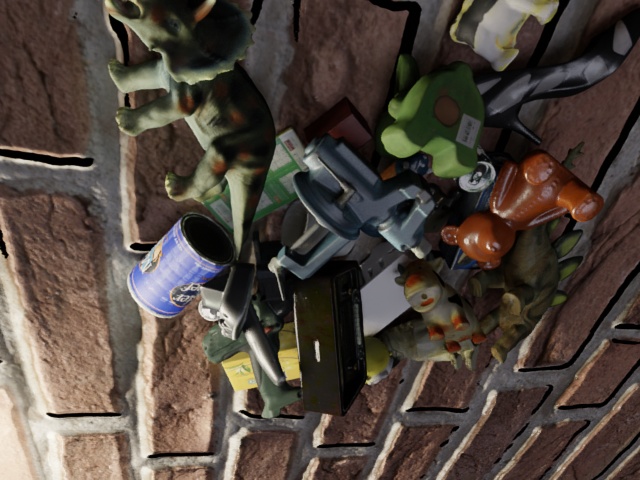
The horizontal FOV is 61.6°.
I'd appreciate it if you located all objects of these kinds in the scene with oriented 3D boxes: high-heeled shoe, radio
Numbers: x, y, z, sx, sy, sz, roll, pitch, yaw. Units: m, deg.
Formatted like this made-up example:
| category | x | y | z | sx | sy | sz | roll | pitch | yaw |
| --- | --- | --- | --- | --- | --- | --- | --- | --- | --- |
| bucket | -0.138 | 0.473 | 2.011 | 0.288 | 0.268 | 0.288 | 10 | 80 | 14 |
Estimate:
| category | x | y | z | sx | sy | sz | roll | pitch | yaw |
| --- | --- | --- | --- | --- | --- | --- | --- | --- | --- |
| high-heeled shoe | 0.308 | -0.244 | 0.726 | 0.145 | 0.086 | 0.248 | 40 | 98 | -1 |
| radio | 0.020 | 0.150 | 0.866 | 0.073 | 0.131 | 0.229 | 1 | 102 | 24 |

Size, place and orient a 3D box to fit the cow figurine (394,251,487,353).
| category | x | y | z | sx | sy | sz | roll | pitch | yaw |
| --- | --- | --- | --- | --- | --- | --- | --- | --- | --- |
| cow figurine | 0.195 | 0.100 | 0.876 | 0.085 | 0.127 | 0.194 | -31 | 142 | 19 |

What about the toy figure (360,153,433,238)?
| category | x | y | z | sx | sy | sz | roll | pitch | yaw |
| --- | --- | --- | --- | --- | --- | --- | --- | --- | --- |
| toy figure | 0.111 | -0.073 | 0.822 | 0.064 | 0.058 | 0.154 | -13 | 141 | -53 |

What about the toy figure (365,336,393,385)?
| category | x | y | z | sx | sy | sz | roll | pitch | yaw |
| --- | --- | --- | --- | --- | --- | --- | --- | --- | --- |
| toy figure | 0.058 | 0.234 | 1.006 | 0.089 | 0.082 | 0.180 | 34 | 146 | -22 |

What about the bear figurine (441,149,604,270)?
| category | x | y | z | sx | sy | sz | roll | pitch | yaw |
| --- | --- | --- | --- | --- | --- | --- | --- | --- | --- |
| bear figurine | 0.273 | -0.033 | 0.764 | 0.120 | 0.132 | 0.196 | 39 | 110 | -7 |

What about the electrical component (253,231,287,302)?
| category | x | y | z | sx | sy | sz | roll | pitch | yaw |
| --- | --- | --- | --- | --- | --- | --- | --- | --- | --- |
| electrical component | -0.081 | 0.036 | 0.872 | 0.048 | 0.075 | 0.119 | -4 | 128 | -5 |

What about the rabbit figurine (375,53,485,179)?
| category | x | y | z | sx | sy | sz | roll | pitch | yaw |
| --- | --- | --- | --- | --- | --- | --- | --- | --- | --- |
| rabbit figurine | 0.121 | -0.162 | 0.703 | 0.121 | 0.170 | 0.159 | 11 | 86 | -21 |

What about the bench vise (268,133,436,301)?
| category | x | y | z | sx | sy | sz | roll | pitch | yaw |
| --- | --- | --- | --- | --- | --- | --- | --- | --- | --- |
| bench vise | 0.032 | -0.020 | 0.738 | 0.223 | 0.129 | 0.240 | 37 | 113 | -26 |

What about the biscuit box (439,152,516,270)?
| category | x | y | z | sx | sy | sz | roll | pitch | yaw |
| --- | --- | --- | --- | --- | --- | --- | --- | --- | --- |
| biscuit box | 0.257 | -0.044 | 0.871 | 0.059 | 0.063 | 0.202 | 0 | 130 | -13 |

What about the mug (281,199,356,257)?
| category | x | y | z | sx | sy | sz | roll | pitch | yaw |
| --- | --- | --- | --- | --- | --- | --- | --- | --- | --- |
| mug | -0.002 | -0.003 | 0.849 | 0.107 | 0.081 | 0.109 | 14 | 119 | -29 |

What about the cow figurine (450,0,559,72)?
| category | x | y | z | sx | sy | sz | roll | pitch | yaw |
| --- | --- | --- | --- | --- | --- | --- | --- | --- | --- |
| cow figurine | 0.240 | -0.296 | 0.650 | 0.098 | 0.068 | 0.167 | 37 | 118 | 2 |

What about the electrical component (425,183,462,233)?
| category | x | y | z | sx | sy | sz | roll | pitch | yaw |
| --- | --- | --- | --- | --- | --- | --- | --- | --- | --- |
| electrical component | 0.174 | -0.046 | 0.870 | 0.078 | 0.045 | 0.102 | -10 | 141 | -41 |

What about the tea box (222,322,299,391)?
| category | x | y | z | sx | sy | sz | roll | pitch | yaw |
| --- | --- | --- | --- | --- | --- | --- | --- | --- | --- |
| tea box | -0.094 | 0.221 | 1.028 | 0.170 | 0.068 | 0.098 | -14 | 131 | 0 |

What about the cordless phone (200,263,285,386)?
| category | x | y | z | sx | sy | sz | roll | pitch | yaw |
| --- | --- | --- | --- | --- | --- | --- | --- | --- | --- |
| cordless phone | -0.103 | 0.138 | 0.820 | 0.089 | 0.184 | 0.146 | -27 | 166 | -19 |

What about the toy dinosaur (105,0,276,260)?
| category | x | y | z | sx | sy | sz | roll | pitch | yaw |
| --- | --- | --- | --- | --- | --- | --- | --- | --- | --- |
| toy dinosaur | -0.127 | -0.149 | 0.678 | 0.192 | 0.131 | 0.404 | -22 | 133 | 10 |

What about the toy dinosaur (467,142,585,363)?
| category | x | y | z | sx | sy | sz | roll | pitch | yaw |
| --- | --- | --- | --- | --- | --- | --- | --- | --- | --- |
| toy dinosaur | 0.354 | 0.057 | 0.916 | 0.198 | 0.105 | 0.470 | -31 | 141 | -23 |

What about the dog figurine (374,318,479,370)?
| category | x | y | z | sx | sy | sz | roll | pitch | yaw |
| --- | --- | --- | --- | --- | --- | --- | --- | --- | --- |
| dog figurine | 0.203 | 0.195 | 1.062 | 0.191 | 0.121 | 0.172 | -11 | 162 | 36 |

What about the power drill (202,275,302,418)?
| category | x | y | z | sx | sy | sz | roll | pitch | yaw |
| --- | --- | --- | --- | --- | --- | --- | --- | --- | --- |
| power drill | -0.073 | 0.188 | 0.933 | 0.232 | 0.086 | 0.207 | -27 | 93 | 3 |
